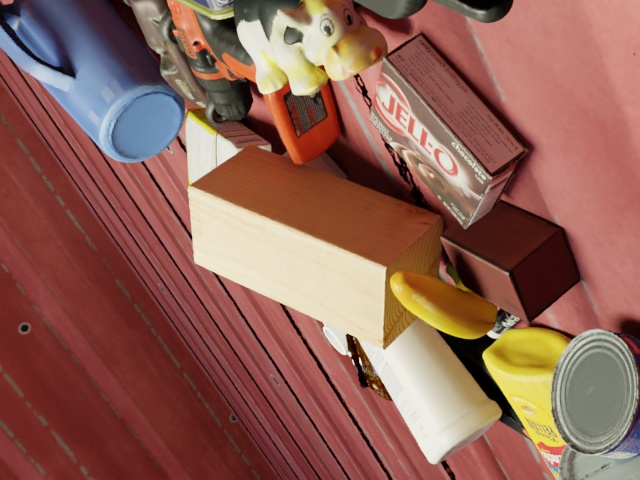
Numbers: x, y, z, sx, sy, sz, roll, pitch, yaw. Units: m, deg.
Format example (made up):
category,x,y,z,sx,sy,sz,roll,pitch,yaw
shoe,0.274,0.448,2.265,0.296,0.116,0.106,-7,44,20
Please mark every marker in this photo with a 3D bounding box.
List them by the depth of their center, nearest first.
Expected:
category,x,y,z,sx,sy,sz,roll,pitch,yaw
marker,0.156,0.058,0.861,0.020,0.020,0.121,49,165,10

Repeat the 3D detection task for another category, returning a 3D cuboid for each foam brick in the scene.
category,x,y,z,sx,sy,sz,roll,pitch,yaw
foam brick,0.135,0.013,0.759,0.078,0.051,0.053,33,157,52

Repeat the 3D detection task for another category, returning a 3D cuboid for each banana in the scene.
category,x,y,z,sx,sy,sz,roll,pitch,yaw
banana,0.103,0.049,0.829,0.070,0.037,0.197,34,-171,15

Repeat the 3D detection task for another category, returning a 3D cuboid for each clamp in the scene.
category,x,y,z,sx,sy,sz,roll,pitch,yaw
clamp,0.051,-0.163,0.624,0.120,0.039,0.171,59,170,-2
clamp,0.138,0.105,0.992,0.210,0.036,0.164,43,164,44

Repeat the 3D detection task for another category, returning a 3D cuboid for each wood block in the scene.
category,x,y,z,sx,sy,sz,roll,pitch,yaw
wood block,-0.006,0.002,0.928,0.206,0.090,0.090,22,132,29

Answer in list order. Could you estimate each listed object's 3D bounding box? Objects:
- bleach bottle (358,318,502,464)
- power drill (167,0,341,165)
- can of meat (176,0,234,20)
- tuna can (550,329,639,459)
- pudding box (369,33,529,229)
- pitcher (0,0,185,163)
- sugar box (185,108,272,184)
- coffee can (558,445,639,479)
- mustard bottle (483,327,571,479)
category,x,y,z,sx,sy,sz,roll,pitch,yaw
bleach bottle,0.065,0.080,0.987,0.251,0.068,0.103,57,163,17
power drill,-0.062,-0.146,0.964,0.188,0.057,0.184,40,163,36
can of meat,-0.096,-0.236,0.859,0.102,0.057,0.084,36,156,48
tuna can,0.197,0.105,0.725,0.033,0.086,0.086,12,-176,-26
pudding box,0.084,-0.073,0.731,0.113,0.039,0.090,48,164,14
pitcher,-0.267,-0.199,1.237,0.243,0.149,0.145,48,165,34
sugar box,-0.100,-0.081,1.161,0.176,0.048,0.093,-143,47,-57
coffee can,0.246,0.199,0.759,0.140,0.102,0.103,57,165,-20
mustard bottle,0.209,0.161,0.867,0.191,0.058,0.096,57,158,-22
